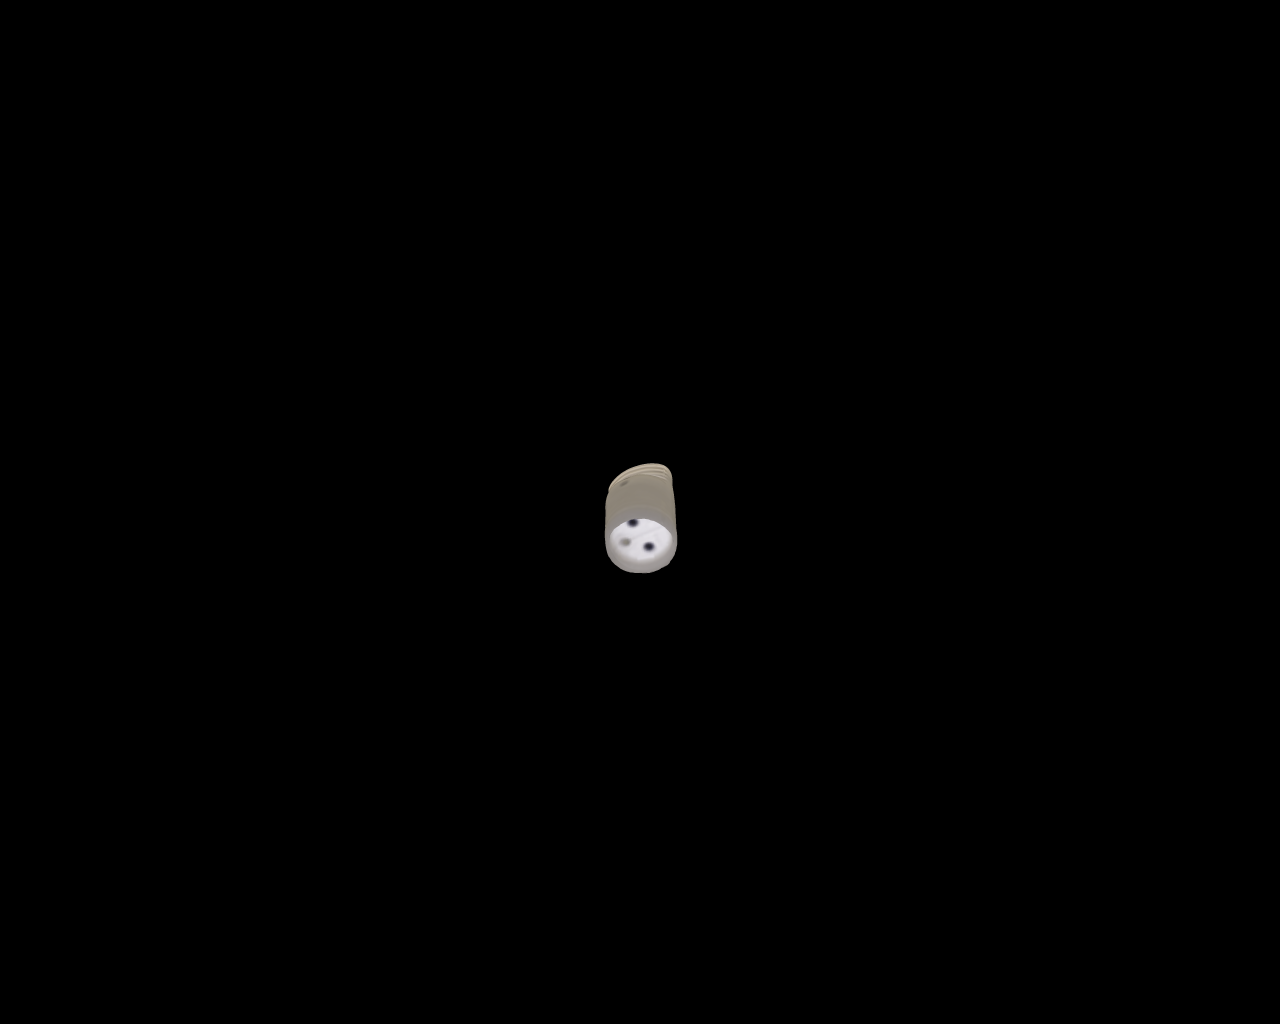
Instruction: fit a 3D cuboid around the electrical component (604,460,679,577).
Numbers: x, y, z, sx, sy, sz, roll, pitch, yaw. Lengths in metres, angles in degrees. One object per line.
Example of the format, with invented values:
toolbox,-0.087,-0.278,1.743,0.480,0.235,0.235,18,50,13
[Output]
electrical component,0.001,-0.003,0.650,0.043,0.043,0.081,0,34,0
